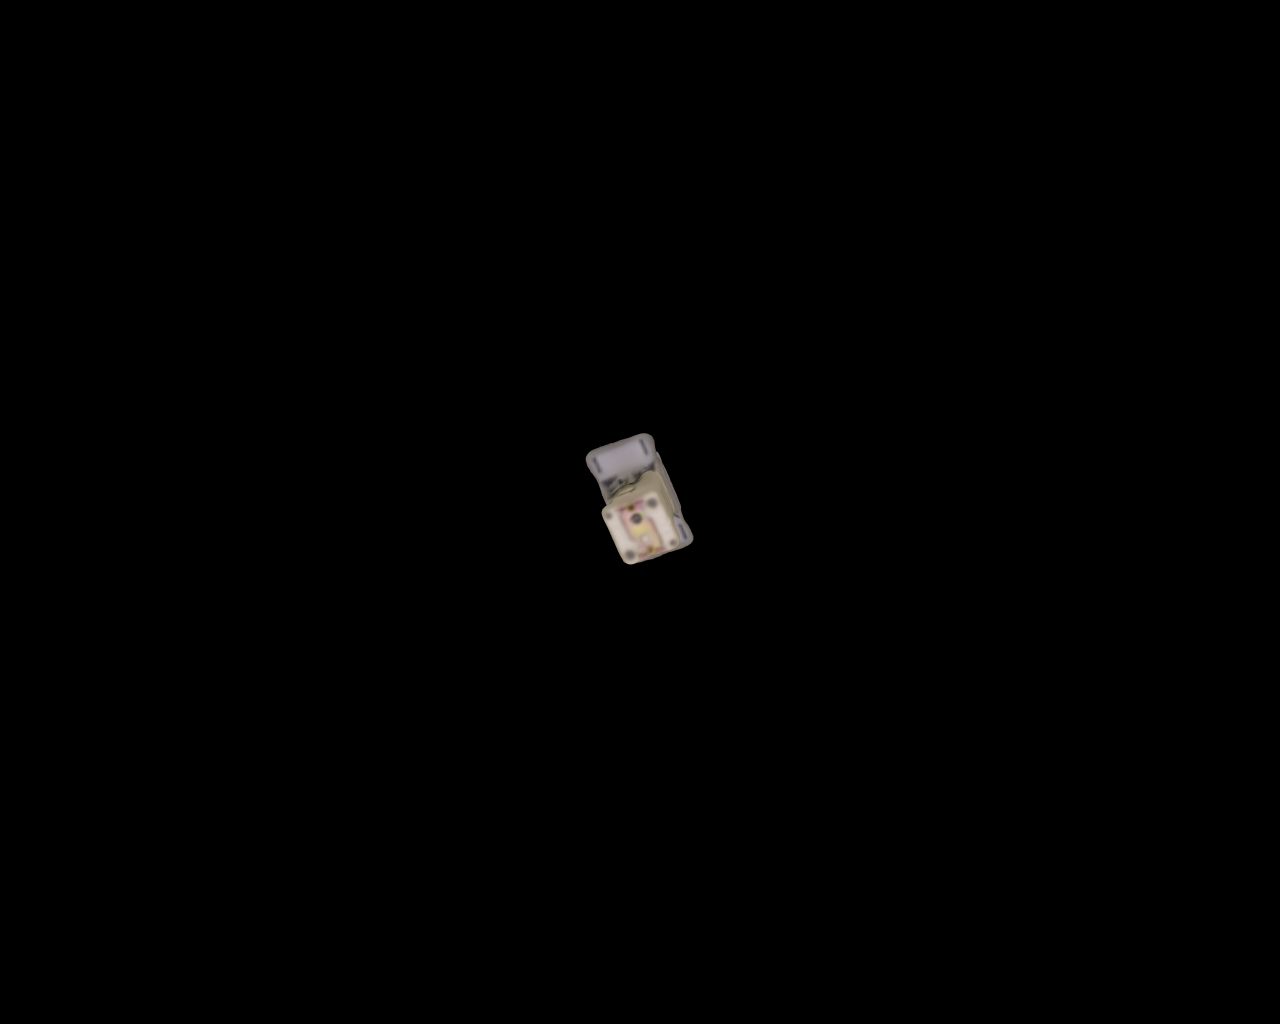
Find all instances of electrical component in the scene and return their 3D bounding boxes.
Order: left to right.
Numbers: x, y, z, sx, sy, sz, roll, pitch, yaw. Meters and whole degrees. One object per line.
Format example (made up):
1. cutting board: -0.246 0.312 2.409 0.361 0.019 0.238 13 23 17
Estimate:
1. electrical component: 0.001 -0.003 0.650 0.042 0.081 0.064 -20 24 9
